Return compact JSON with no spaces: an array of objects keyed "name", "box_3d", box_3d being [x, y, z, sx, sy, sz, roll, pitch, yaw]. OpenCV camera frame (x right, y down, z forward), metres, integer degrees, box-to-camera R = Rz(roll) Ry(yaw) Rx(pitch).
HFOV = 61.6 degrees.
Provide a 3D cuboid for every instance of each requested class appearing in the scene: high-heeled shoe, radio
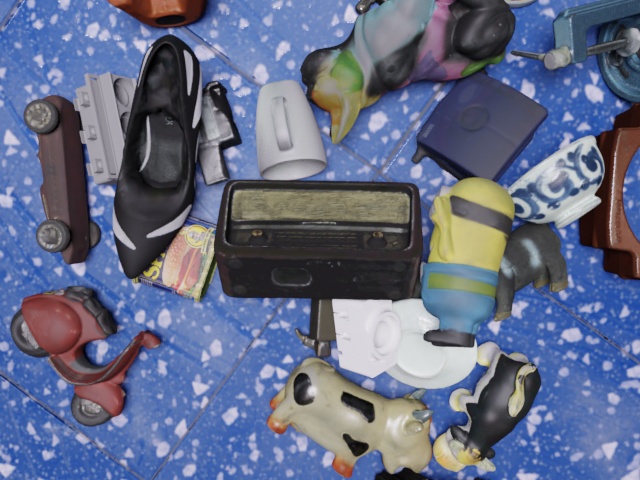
[{"name":"high-heeled shoe","box_3d":[-0.171,-0.080,0.558,0.086,0.145,0.248,10,85,-12]},{"name":"radio","box_3d":[-0.001,-0.002,0.609,0.230,0.131,0.073,0,133,3]}]

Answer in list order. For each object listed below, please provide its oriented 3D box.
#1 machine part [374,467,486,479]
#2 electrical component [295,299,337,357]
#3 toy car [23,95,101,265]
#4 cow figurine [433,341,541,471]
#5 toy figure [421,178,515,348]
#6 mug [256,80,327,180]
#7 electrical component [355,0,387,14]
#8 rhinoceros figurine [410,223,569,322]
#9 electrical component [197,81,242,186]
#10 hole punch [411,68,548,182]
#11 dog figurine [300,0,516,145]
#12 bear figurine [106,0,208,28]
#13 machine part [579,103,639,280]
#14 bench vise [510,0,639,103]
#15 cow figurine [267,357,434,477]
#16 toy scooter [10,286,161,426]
[{"name":"machine part","box_3d":[0.140,0.300,0.650,0.139,0.084,0.039,11,67,-6]},{"name":"electrical component","box_3d":[0.011,0.091,0.661,0.078,0.045,0.102,-4,95,-26]},{"name":"toy car","box_3d":[-0.312,-0.071,0.647,0.053,0.089,0.202,-3,93,2]},{"name":"cow figurine","box_3d":[0.196,0.208,0.628,0.068,0.098,0.167,27,92,-5]},{"name":"toy figure","box_3d":[0.154,0.024,0.567,0.089,0.082,0.180,6,80,2]},{"name":"mug","box_3d":[-0.043,-0.133,0.629,0.081,0.109,0.107,-13,78,10]},{"name":"electrical component","box_3d":[0.092,-0.301,0.655,0.063,0.021,0.094,43,94,1]},{"name":"rhinoceros figurine","box_3d":[0.194,0.037,0.635,0.190,0.073,0.112,-20,92,3]},{"name":"electrical component","box_3d":[-0.136,-0.126,0.657,0.075,0.048,0.119,-20,91,4]},{"name":"hole punch","box_3d":[0.185,-0.127,0.625,0.116,0.092,0.142,38,96,5]},{"name":"dog figurine","box_3d":[0.088,-0.196,0.611,0.191,0.108,0.219,29,106,-12]},{"name":"bear figurine","box_3d":[-0.187,-0.355,0.616,0.120,0.132,0.195,-6,97,-3]},{"name":"machine part","box_3d":[0.415,-0.051,0.617,0.201,0.087,0.201,3,93,3]},{"name":"bench vise","box_3d":[0.343,-0.245,0.587,0.241,0.129,0.223,-19,110,-15]},{"name":"cow figurine","box_3d":[0.048,0.210,0.642,0.195,0.085,0.127,33,100,-1]},{"name":"toy scooter","box_3d":[-0.277,0.125,0.658,0.135,0.075,0.184,-35,93,4]}]
